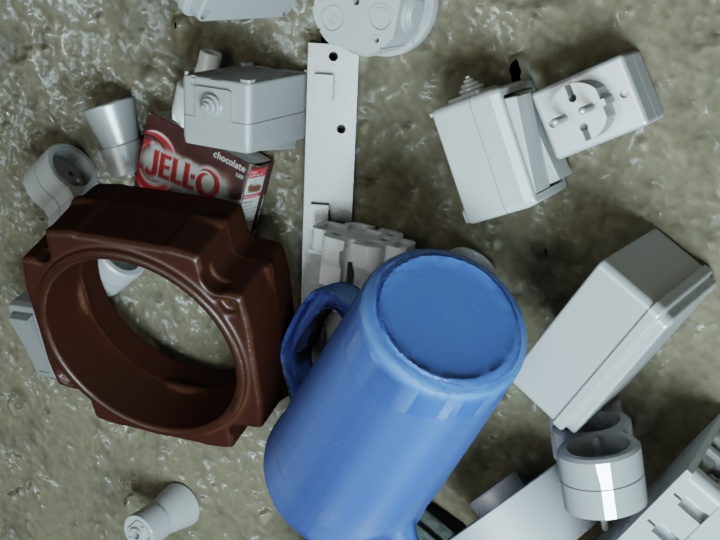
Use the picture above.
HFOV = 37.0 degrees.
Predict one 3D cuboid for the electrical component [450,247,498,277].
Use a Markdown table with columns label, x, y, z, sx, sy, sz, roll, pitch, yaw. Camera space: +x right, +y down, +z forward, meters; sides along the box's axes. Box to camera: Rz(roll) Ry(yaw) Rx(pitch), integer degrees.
| label | x | y | z | sx | sy | sz | roll | pitch | yaw |
| --- | --- | --- | --- | --- | --- | --- | --- | --- | --- |
| electrical component | 0.069 | 0.017 | 0.785 | 0.066 | 0.048 | 0.055 | 44 | 130 | 13 |

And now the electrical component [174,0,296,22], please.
| label | x | y | z | sx | sy | sz | roll | pitch | yaw |
| --- | --- | --- | --- | --- | --- | --- | --- | --- | --- |
| electrical component | -0.086 | -0.224 | 0.765 | 0.057 | 0.113 | 0.078 | 44 | 123 | 16 |

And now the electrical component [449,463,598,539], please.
| label | x | y | z | sx | sy | sz | roll | pitch | yaw |
| --- | --- | --- | --- | --- | --- | --- | --- | --- | --- |
| electrical component | 0.113 | 0.181 | 0.773 | 0.108 | 0.108 | 0.060 | -45 | 74 | 33 |

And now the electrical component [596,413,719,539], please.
| label | x | y | z | sx | sy | sz | roll | pitch | yaw |
| --- | --- | --- | --- | --- | --- | --- | --- | --- | --- |
| electrical component | 0.199 | 0.191 | 0.721 | 0.060 | 0.105 | 0.186 | 42 | 122 | 14 |

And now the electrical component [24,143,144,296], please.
| label | x | y | z | sx | sy | sz | roll | pitch | yaw |
| --- | --- | --- | --- | --- | --- | --- | --- | --- | --- |
| electrical component | -0.255 | -0.037 | 0.962 | 0.074 | 0.052 | 0.138 | -34 | 86 | 34 |

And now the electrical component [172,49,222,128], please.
| label | x | y | z | sx | sy | sz | roll | pitch | yaw |
| --- | --- | --- | --- | --- | --- | --- | --- | --- | --- |
| electrical component | -0.124 | -0.143 | 0.855 | 0.043 | 0.043 | 0.062 | 27 | 116 | 22 |

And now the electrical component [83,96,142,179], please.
| label | x | y | z | sx | sy | sz | roll | pitch | yaw |
| --- | --- | --- | --- | --- | --- | --- | --- | --- | --- |
| electrical component | -0.205 | -0.111 | 0.917 | 0.044 | 0.044 | 0.065 | -8 | 105 | 33 |

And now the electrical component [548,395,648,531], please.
| label | x | y | z | sx | sy | sz | roll | pitch | yaw |
| --- | --- | --- | --- | --- | --- | --- | --- | --- | --- |
| electrical component | 0.158 | 0.135 | 0.714 | 0.052 | 0.138 | 0.073 | -8 | 101 | 7 |

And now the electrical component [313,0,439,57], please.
| label | x | y | z | sx | sy | sz | roll | pitch | yaw |
| --- | --- | --- | --- | --- | --- | --- | --- | --- | --- |
| electrical component | 0.010 | -0.189 | 0.754 | 0.080 | 0.051 | 0.080 | 10 | 109 | 29 |

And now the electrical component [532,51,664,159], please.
| label | x | y | z | sx | sy | sz | roll | pitch | yaw |
| --- | --- | --- | --- | --- | --- | --- | --- | --- | --- |
| electrical component | 0.145 | -0.102 | 0.682 | 0.066 | 0.077 | 0.047 | -20 | 93 | 34 |

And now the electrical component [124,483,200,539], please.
| label | x | y | z | sx | sy | sz | roll | pitch | yaw |
| --- | --- | --- | --- | --- | --- | --- | --- | --- | --- |
| electrical component | -0.185 | 0.230 | 0.993 | 0.044 | 0.065 | 0.044 | 10 | 109 | 29 |

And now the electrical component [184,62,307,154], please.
| label | x | y | z | sx | sy | sz | roll | pitch | yaw |
| --- | --- | --- | --- | --- | --- | --- | --- | --- | --- |
| electrical component | -0.089 | -0.119 | 0.809 | 0.062 | 0.096 | 0.061 | 13 | 111 | 27 |

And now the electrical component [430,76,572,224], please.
| label | x | y | z | sx | sy | sz | roll | pitch | yaw |
| --- | --- | --- | --- | --- | --- | --- | --- | --- | --- |
| electrical component | 0.096 | -0.088 | 0.726 | 0.061 | 0.062 | 0.096 | -16 | 96 | 34 |

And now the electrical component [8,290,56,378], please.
| label | x | y | z | sx | sy | sz | roll | pitch | yaw |
| --- | --- | --- | --- | --- | --- | --- | --- | --- | --- |
| electrical component | -0.271 | 0.061 | 0.987 | 0.062 | 0.061 | 0.096 | 5 | 124 | 30 |

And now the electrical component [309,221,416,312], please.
| label | x | y | z | sx | sy | sz | roll | pitch | yaw |
| --- | --- | --- | --- | --- | --- | --- | --- | --- | --- |
| electrical component | 0.000 | 0.000 | 0.814 | 0.078 | 0.058 | 0.057 | 14 | 110 | 23 |

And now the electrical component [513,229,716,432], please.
| label | x | y | z | sx | sy | sz | roll | pitch | yaw |
| --- | --- | --- | --- | --- | --- | --- | --- | --- | --- |
| electrical component | 0.164 | 0.037 | 0.695 | 0.056 | 0.109 | 0.108 | 43 | 122 | 17 |
